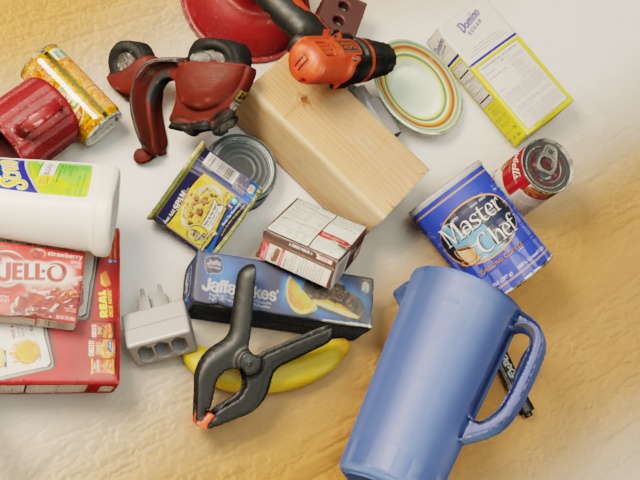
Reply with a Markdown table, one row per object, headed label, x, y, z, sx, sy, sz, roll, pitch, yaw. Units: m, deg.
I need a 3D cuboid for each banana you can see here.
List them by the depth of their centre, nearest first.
| label | x | y | z | sx | sy | sz | roll | pitch | yaw |
| --- | --- | --- | --- | --- | --- | --- | --- | --- | --- |
| banana | -0.060 | 0.131 | 1.139 | 0.197 | 0.037 | 0.069 | 6 | 72 | -16 |

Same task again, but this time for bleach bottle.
| label | x | y | z | sx | sy | sz | roll | pitch | yaw |
| --- | --- | --- | --- | --- | --- | --- | --- | --- | --- |
| bleach bottle | -0.323 | -0.041 | 1.028 | 0.250 | 0.068 | 0.102 | 5 | 31 | -7 |

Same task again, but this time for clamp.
| label | x | y | z | sx | sy | sz | roll | pitch | yaw |
| --- | --- | --- | --- | --- | --- | --- | --- | --- | --- |
| clamp | -0.065 | 0.124 | 1.094 | 0.120 | 0.039 | 0.171 | 29 | 86 | -9 |

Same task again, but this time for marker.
| label | x | y | z | sx | sy | sz | roll | pitch | yaw |
| --- | --- | --- | --- | --- | --- | --- | --- | --- | --- |
| marker | 0.216 | 0.149 | 1.234 | 0.020 | 0.020 | 0.121 | -20 | 80 | -23 |

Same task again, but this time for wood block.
| label | x | y | z | sx | sy | sz | roll | pitch | yaw |
| --- | --- | --- | --- | --- | --- | --- | --- | --- | --- |
| wood block | 0.011 | -0.110 | 1.214 | 0.206 | 0.090 | 0.090 | 45 | 66 | 0 |

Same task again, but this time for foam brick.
| label | x | y | z | sx | sy | sz | roll | pitch | yaw |
| --- | --- | --- | --- | --- | --- | --- | --- | --- | --- |
| foam brick | 0.015 | -0.252 | 1.283 | 0.053 | 0.051 | 0.078 | 23 | 67 | -10 |

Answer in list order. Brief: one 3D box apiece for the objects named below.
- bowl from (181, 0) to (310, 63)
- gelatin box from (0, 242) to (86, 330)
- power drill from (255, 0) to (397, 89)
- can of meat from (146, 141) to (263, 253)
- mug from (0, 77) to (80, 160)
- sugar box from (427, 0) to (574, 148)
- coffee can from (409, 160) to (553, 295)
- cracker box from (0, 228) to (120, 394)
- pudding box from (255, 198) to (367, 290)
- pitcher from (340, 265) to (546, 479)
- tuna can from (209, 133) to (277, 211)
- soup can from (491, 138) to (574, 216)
| label | x | y | z | sx | sy | sz | roll | pitch | yaw |
| --- | --- | --- | --- | --- | --- | --- | --- | --- | --- |
| bowl | -0.081 | -0.294 | 1.264 | 0.162 | 0.055 | 0.162 | 6 | 71 | -17 |
| gelatin box | -0.274 | 0.044 | 1.021 | 0.089 | 0.030 | 0.073 | 8 | 68 | -15 |
| power drill | -0.009 | -0.248 | 1.183 | 0.188 | 0.057 | 0.184 | 51 | 30 | 14 |
| can of meat | -0.122 | -0.040 | 1.142 | 0.084 | 0.102 | 0.057 | 36 | 27 | -7 |
| mug | -0.301 | -0.118 | 1.102 | 0.081 | 0.117 | 0.093 | -44 | 102 | -30 |
| sugar box | 0.226 | -0.212 | 1.344 | 0.093 | 0.048 | 0.176 | -36 | 83 | -25 |
| coffee can | 0.185 | -0.006 | 1.229 | 0.102 | 0.103 | 0.140 | -36 | 86 | -25 |
| cracker box | -0.308 | 0.069 | 1.060 | 0.213 | 0.072 | 0.164 | 2 | 71 | -17 |
| pudding box | -0.007 | 0.001 | 1.157 | 0.090 | 0.039 | 0.113 | 23 | 24 | 10 |
| pitcher | 0.124 | 0.161 | 1.136 | 0.145 | 0.149 | 0.242 | 31 | 69 | -13 |
| tuna can | -0.092 | -0.076 | 1.199 | 0.086 | 0.034 | 0.086 | 6 | 71 | -16 |
| soup can | 0.247 | -0.071 | 1.271 | 0.068 | 0.102 | 0.068 | 6 | 71 | -17 |
